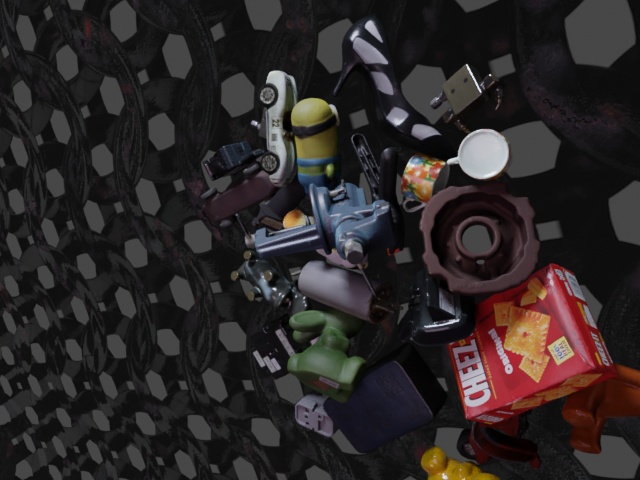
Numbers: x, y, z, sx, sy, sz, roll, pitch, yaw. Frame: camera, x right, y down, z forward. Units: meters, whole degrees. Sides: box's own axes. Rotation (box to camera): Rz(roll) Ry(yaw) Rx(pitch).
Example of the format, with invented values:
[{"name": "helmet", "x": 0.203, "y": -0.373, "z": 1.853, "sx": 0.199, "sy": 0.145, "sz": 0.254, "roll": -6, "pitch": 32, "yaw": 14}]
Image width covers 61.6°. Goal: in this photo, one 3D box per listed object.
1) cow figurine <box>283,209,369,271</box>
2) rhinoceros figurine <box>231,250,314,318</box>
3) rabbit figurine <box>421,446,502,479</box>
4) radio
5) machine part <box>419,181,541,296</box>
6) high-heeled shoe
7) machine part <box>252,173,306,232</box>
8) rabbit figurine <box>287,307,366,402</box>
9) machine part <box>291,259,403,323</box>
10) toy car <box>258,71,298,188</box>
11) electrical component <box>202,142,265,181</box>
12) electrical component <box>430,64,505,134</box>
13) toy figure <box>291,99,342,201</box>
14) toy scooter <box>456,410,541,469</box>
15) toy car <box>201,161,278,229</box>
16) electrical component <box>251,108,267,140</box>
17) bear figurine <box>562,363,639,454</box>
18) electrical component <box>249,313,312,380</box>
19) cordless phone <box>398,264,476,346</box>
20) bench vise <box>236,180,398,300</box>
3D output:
[{"name": "cow figurine", "x": 0.013, "y": -0.001, "z": 0.989, "sx": 0.168, "sy": 0.068, "sz": 0.098, "roll": 25, "pitch": 160, "yaw": 28}, {"name": "rhinoceros figurine", "x": -0.094, "y": 0.096, "z": 1.079, "sx": 0.191, "sy": 0.112, "sz": 0.073, "roll": 38, "pitch": 97, "yaw": 34}, {"name": "rabbit figurine", "x": 0.263, "y": 0.440, "z": 0.917, "sx": 0.162, "sy": 0.122, "sz": 0.173, "roll": 30, "pitch": 151, "yaw": -6}, {"name": "radio", "x": 0.121, "y": 0.307, "z": 1.023, "sx": 0.131, "sy": 0.073, "sz": 0.229, "roll": 52, "pitch": 129, "yaw": 8}, {"name": "machine part", "x": 0.234, "y": 0.000, "z": 0.796, "sx": 0.180, "sy": 0.056, "sz": 0.179, "roll": -4, "pitch": 76, "yaw": 16}, {"name": "high-heeled shoe", "x": 0.134, "y": -0.238, "z": 0.842, "sx": 0.249, "sy": 0.086, "sz": 0.145, "roll": 32, "pitch": 93, "yaw": 2}, {"name": "machine part", "x": -0.065, "y": -0.067, "z": 1.027, "sx": 0.139, "sy": 0.084, "sz": 0.039, "roll": -49, "pitch": 38, "yaw": 28}, {"name": "rabbit figurine", "x": 0.020, "y": 0.191, "z": 0.999, "sx": 0.159, "sy": 0.170, "sz": 0.121, "roll": 17, "pitch": 146, "yaw": 14}, {"name": "machine part", "x": 0.045, "y": 0.091, "z": 0.979, "sx": 0.244, "sy": 0.079, "sz": 0.079, "roll": 16, "pitch": 115, "yaw": 40}, {"name": "toy car", "x": -0.069, "y": -0.194, "z": 0.951, "sx": 0.056, "sy": 0.073, "sz": 0.201, "roll": 0, "pitch": 96, "yaw": 19}, {"name": "electrical component", "x": -0.166, "y": -0.162, "z": 1.057, "sx": 0.119, "sy": 0.075, "sz": 0.047, "roll": -25, "pitch": 91, "yaw": 42}, {"name": "electrical component", "x": 0.220, "y": -0.208, "z": 0.792, "sx": 0.102, "sy": 0.045, "sz": 0.078, "roll": -45, "pitch": 50, "yaw": 34}, {"name": "toy figure", "x": -0.004, "y": -0.154, "z": 0.936, "sx": 0.082, "sy": 0.089, "sz": 0.180, "roll": 4, "pitch": 106, "yaw": 17}, {"name": "toy scooter", "x": 0.306, "y": 0.311, "z": 0.893, "sx": 0.135, "sy": 0.075, "sz": 0.183, "roll": 17, "pitch": 119, "yaw": 30}, {"name": "toy car", "x": -0.162, "y": -0.089, "z": 1.093, "sx": 0.202, "sy": 0.053, "sz": 0.089, "roll": -23, "pitch": 110, "yaw": 38}, {"name": "electrical component", "x": -0.090, "y": -0.219, "z": 1.015, "sx": 0.094, "sy": 0.021, "sz": 0.063, "roll": 27, "pitch": 120, "yaw": 23}, {"name": "bear figurine", "x": 0.453, "y": 0.236, "z": 0.735, "sx": 0.196, "sy": 0.132, "sz": 0.120, "roll": 8, "pitch": 141, "yaw": 37}, {"name": "electrical component", "x": -0.086, "y": 0.229, "z": 1.150, "sx": 0.134, "sy": 0.058, "sz": 0.115, "roll": -33, "pitch": 84, "yaw": 38}, {"name": "cordless phone", "x": 0.171, "y": 0.132, "z": 0.884, "sx": 0.089, "sy": 0.147, "sz": 0.184, "roll": 22, "pitch": 131, "yaw": -9}, {"name": "bench vise", "x": -0.004, "y": -0.011, "z": 0.852, "sx": 0.241, "sy": 0.224, "sz": 0.128, "roll": -13, "pitch": 130, "yaw": 6}]
